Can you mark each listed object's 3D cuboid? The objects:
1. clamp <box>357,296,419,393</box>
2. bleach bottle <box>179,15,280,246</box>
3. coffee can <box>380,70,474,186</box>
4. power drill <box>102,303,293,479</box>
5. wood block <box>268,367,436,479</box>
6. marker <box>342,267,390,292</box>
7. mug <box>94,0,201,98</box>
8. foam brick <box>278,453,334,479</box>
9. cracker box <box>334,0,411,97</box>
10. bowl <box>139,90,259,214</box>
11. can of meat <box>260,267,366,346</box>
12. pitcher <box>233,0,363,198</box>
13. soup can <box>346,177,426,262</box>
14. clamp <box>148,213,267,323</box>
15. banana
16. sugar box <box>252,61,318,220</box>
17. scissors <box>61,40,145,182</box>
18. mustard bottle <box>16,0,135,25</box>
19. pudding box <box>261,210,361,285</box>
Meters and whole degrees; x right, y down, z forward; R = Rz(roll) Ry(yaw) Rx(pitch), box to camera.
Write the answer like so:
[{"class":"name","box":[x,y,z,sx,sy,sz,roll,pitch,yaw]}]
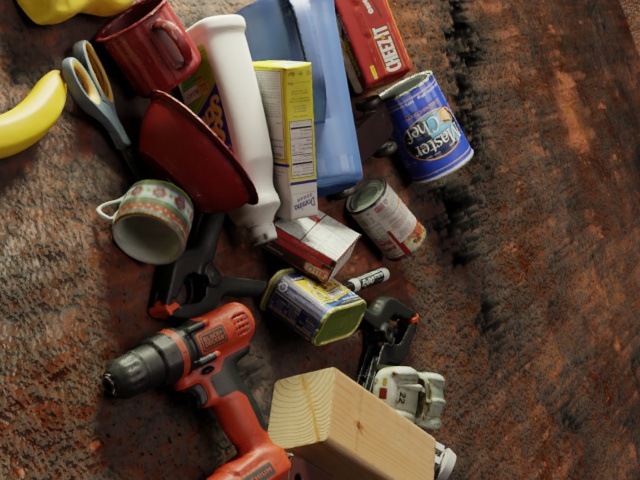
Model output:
[{"class":"clamp","box":[0.071,0.117,1.381,0.209,0.036,0.164,-31,109,-57]},{"class":"bleach bottle","box":[-0.095,-0.119,1.209,0.067,0.103,0.251,-15,85,-41]},{"class":"coffee can","box":[0.153,-0.167,1.593,0.140,0.103,0.102,60,34,-15]},{"class":"power drill","box":[-0.114,0.172,1.061,0.184,0.058,0.187,-24,97,-43]},{"class":"wood block","box":[0.040,0.237,1.233,0.205,0.090,0.090,40,45,-38]},{"class":"marker","box":[0.056,0.056,1.414,0.120,0.020,0.020,-17,88,-57]},{"class":"mug","box":[-0.173,-0.206,1.136,0.093,0.117,0.081,-47,120,-27]},{"class":"foam brick","box":[-0.029,0.270,1.150,0.078,0.051,0.053,38,46,-40]},{"class":"cracker box","box":[0.057,-0.287,1.457,0.214,0.072,0.164,-120,-172,-85]},{"class":"bowl","box":[-0.139,-0.079,1.119,0.055,0.162,0.162,-45,117,-13]},{"class":"can of meat","box":[-0.005,0.075,1.243,0.084,0.057,0.101,34,23,25]},{"class":"pitcher","box":[-0.022,-0.178,1.316,0.149,0.145,0.243,-4,80,-59]},{"class":"soup can","box":[0.090,-0.028,1.462,0.102,0.069,0.068,48,39,-29]},{"class":"clamp","box":[-0.119,0.045,1.149,0.120,0.039,0.171,54,43,-17]},{"class":"banana","box":[-0.290,-0.112,0.983,0.197,0.037,0.069,-31,99,-57]},{"class":"sugar box","box":[-0.046,-0.117,1.234,0.048,0.093,0.176,-14,107,-32]},{"class":"scissors","box":[-0.214,-0.109,1.093,0.096,0.016,0.202,-34,103,-76]},{"class":"mustard bottle","box":[-0.242,-0.283,1.123,0.191,0.058,0.096,-28,95,-57]},{"class":"pudding box","box":[-0.008,0.001,1.276,0.090,0.039,0.113,31,25,7]}]
